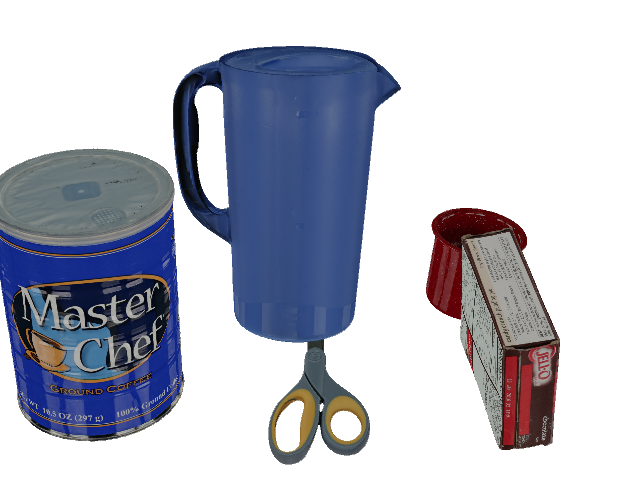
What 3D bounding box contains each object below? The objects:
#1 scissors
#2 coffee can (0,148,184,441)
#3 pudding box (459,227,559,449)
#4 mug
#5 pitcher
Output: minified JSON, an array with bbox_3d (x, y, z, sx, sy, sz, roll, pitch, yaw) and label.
[{"bbox_3d":[0.012,0.117,0.958,0.096,0.201,0.016,10,-42,14],"label":"scissors"},{"bbox_3d":[-0.134,0.031,0.627,0.103,0.140,0.103,1,31,-1],"label":"coffee can"},{"bbox_3d":[0.118,0.061,0.676,0.039,0.090,0.113,-8,38,-4],"label":"pudding box"},{"bbox_3d":[0.145,0.019,1.058,0.093,0.081,0.117,-6,33,-21],"label":"mug"},{"bbox_3d":[-0.031,-0.042,0.914,0.144,0.243,0.149,-16,26,-40],"label":"pitcher"}]
